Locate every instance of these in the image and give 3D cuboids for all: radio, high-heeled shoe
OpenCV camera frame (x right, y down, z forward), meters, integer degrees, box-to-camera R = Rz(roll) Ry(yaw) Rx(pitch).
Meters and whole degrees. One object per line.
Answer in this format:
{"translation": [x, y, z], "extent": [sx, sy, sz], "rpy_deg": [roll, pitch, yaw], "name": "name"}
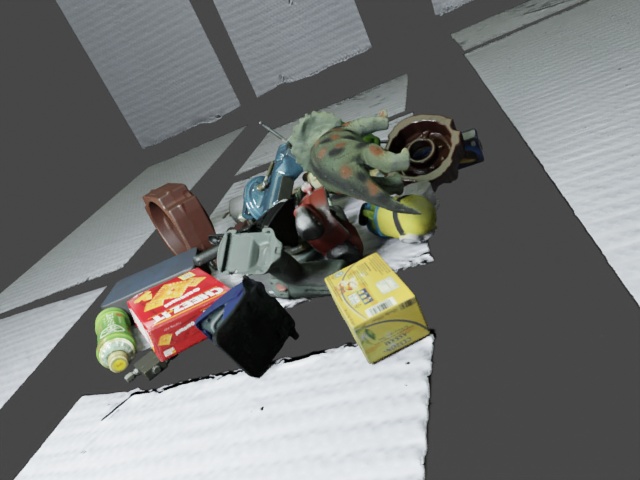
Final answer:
{"translation": [-0.364, 0.106, 1.216], "extent": [0.230, 0.073, 0.131], "rpy_deg": [-23, 22, 4], "name": "radio"}
{"translation": [-0.104, -0.020, 0.978], "extent": [0.145, 0.086, 0.248], "rpy_deg": [-10, -1, 16], "name": "high-heeled shoe"}

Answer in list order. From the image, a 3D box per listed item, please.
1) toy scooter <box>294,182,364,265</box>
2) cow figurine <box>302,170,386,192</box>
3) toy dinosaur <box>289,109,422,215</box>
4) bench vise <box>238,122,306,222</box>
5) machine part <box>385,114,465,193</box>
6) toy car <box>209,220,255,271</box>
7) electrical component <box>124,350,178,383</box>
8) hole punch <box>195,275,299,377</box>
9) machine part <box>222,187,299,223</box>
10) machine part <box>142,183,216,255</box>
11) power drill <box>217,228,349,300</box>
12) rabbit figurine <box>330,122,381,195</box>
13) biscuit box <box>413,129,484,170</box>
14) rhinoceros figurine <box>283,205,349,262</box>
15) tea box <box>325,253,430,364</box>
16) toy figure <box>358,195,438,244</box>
{"translation": [0.010, -0.031, 0.950], "extent": [0.075, 0.183, 0.135], "rpy_deg": [-31, 47, 19], "name": "toy scooter"}
{"translation": [0.067, -0.141, 1.198], "extent": [0.195, 0.085, 0.127], "rpy_deg": [0, 29, -18], "name": "cow figurine"}
{"translation": [0.046, -0.138, 0.946], "extent": [0.192, 0.131, 0.405], "rpy_deg": [-8, 25, 0], "name": "toy dinosaur"}
{"translation": [-0.115, -0.115, 1.199], "extent": [0.240, 0.129, 0.223], "rpy_deg": [-33, 50, 47], "name": "bench vise"}
{"translation": [0.215, -0.179, 1.122], "extent": [0.179, 0.056, 0.179], "rpy_deg": [-12, 62, 24], "name": "machine part"}
{"translation": [-0.199, 0.004, 1.284], "extent": [0.089, 0.053, 0.202], "rpy_deg": [-35, 18, 25], "name": "toy car"}
{"translation": [-0.300, 0.223, 0.955], "extent": [0.094, 0.021, 0.063], "rpy_deg": [-37, 26, -27], "name": "electrical component"}
{"translation": [-0.115, 0.132, 0.828], "extent": [0.116, 0.142, 0.092], "rpy_deg": [-50, 27, -23], "name": "hole punch"}
{"translation": [-0.154, -0.101, 1.435], "extent": [0.243, 0.079, 0.079], "rpy_deg": [-18, 24, 22], "name": "machine part"}
{"translation": [-0.345, -0.041, 1.345], "extent": [0.087, 0.201, 0.201], "rpy_deg": [-34, 23, -27], "name": "machine part"}
{"translation": [-0.080, 0.053, 0.897], "extent": [0.232, 0.207, 0.086], "rpy_deg": [-3, 64, 29], "name": "power drill"}
{"translation": [0.071, -0.188, 1.318], "extent": [0.159, 0.170, 0.121], "rpy_deg": [15, 26, -8], "name": "rabbit figurine"}
{"translation": [0.253, -0.176, 1.182], "extent": [0.203, 0.062, 0.059], "rpy_deg": [-17, 24, 22], "name": "biscuit box"}
{"translation": [-0.002, -0.003, 1.078], "extent": [0.112, 0.073, 0.190], "rpy_deg": [-16, 24, 50], "name": "rhinoceros figurine"}
{"translation": [0.077, 0.092, 0.778], "extent": [0.098, 0.068, 0.170], "rpy_deg": [-26, 21, -1], "name": "tea box"}
{"translation": [0.136, -0.044, 0.983], "extent": [0.082, 0.089, 0.180], "rpy_deg": [-39, 28, -16], "name": "toy figure"}
